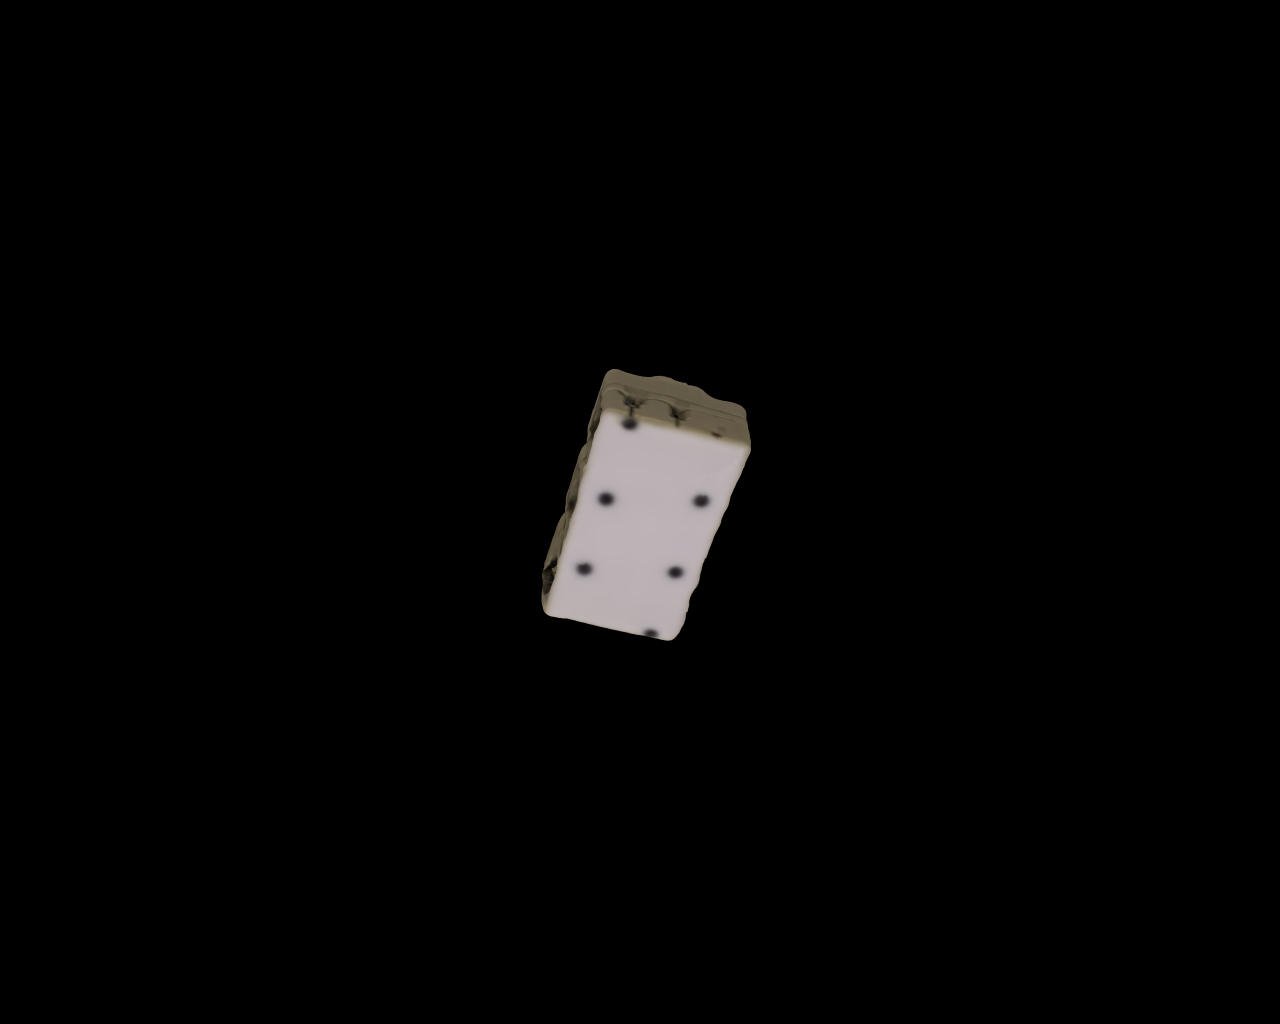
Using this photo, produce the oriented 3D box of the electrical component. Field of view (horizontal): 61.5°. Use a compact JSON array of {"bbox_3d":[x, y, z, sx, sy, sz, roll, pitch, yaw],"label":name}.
[{"bbox_3d":[0.001,-0.003,0.650,0.089,0.150,0.062,15,32,-9],"label":"electrical component"}]
